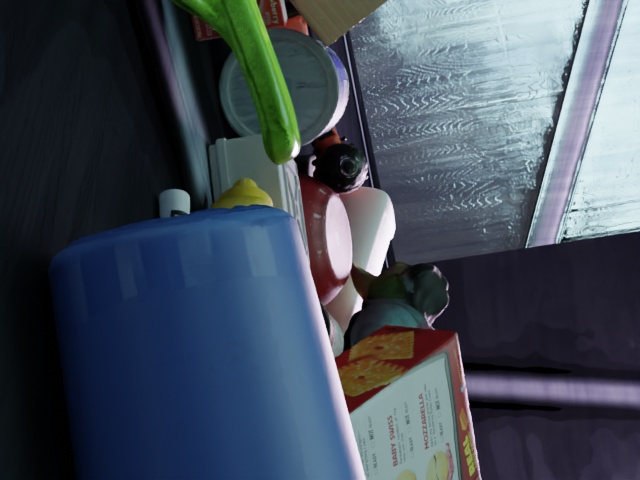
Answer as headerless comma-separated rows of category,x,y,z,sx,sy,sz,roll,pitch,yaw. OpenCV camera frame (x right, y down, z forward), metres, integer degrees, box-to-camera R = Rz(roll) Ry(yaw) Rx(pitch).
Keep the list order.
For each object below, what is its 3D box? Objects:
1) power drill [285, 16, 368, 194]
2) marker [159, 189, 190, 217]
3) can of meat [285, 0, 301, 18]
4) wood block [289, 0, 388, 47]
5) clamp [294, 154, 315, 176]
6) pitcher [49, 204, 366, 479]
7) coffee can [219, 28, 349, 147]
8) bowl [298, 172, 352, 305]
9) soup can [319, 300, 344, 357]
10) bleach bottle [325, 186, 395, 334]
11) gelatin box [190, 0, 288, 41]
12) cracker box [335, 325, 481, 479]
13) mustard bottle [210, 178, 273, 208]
power drill,-0.006,-0.135,1.114,0.184,0.057,0.187,-171,-122,-85
marker,-0.085,0.026,0.625,0.020,0.020,0.121,69,14,-60
can of meat,-0.046,-0.247,0.978,0.057,0.102,0.084,-83,160,-67
wood block,-0.023,-0.275,0.886,0.206,0.091,0.090,50,15,-16
clamp,-0.021,-0.045,1.198,0.120,0.039,0.171,81,7,-51
pitcher,-0.043,0.114,0.461,0.144,0.149,0.243,-7,84,-59
coffee can,-0.029,-0.136,0.962,0.140,0.103,0.103,-57,138,-80
bowl,-0.007,0.001,1.057,0.162,0.055,0.162,-6,90,-73
soup can,-0.018,0.084,0.916,0.102,0.068,0.068,58,24,-75
bleach bottle,0.028,0.067,1.196,0.102,0.068,0.250,78,23,-57
gelatin box,-0.069,-0.206,0.833,0.030,0.073,0.089,-79,159,-71
cracker box,0.017,0.168,0.666,0.213,0.072,0.164,-27,112,-45
mustard bottle,-0.052,0.027,0.728,0.191,0.058,0.096,-92,176,-45
